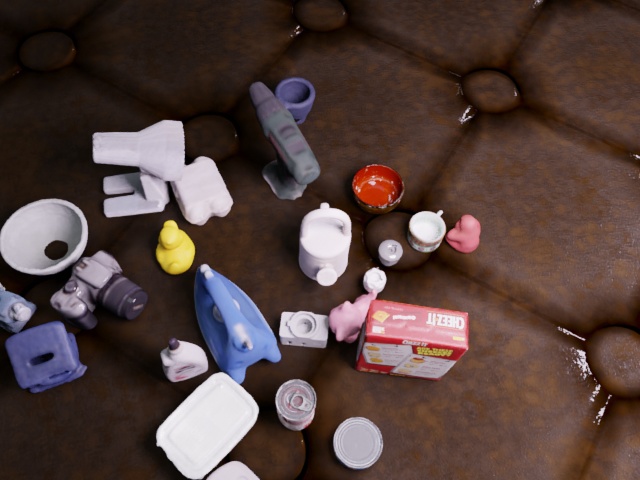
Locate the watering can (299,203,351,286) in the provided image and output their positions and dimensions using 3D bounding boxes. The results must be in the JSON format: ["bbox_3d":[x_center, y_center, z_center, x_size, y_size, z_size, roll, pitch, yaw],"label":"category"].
[{"bbox_3d":[0.012,0.004,1.103,0.101,0.194,0.172,-20,65,-12],"label":"watering can"}]

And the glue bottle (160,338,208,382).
[{"bbox_3d":[-0.243,0.203,0.999,0.078,0.173,0.037,-21,65,-12],"label":"glue bottle"}]

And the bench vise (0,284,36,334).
[{"bbox_3d":[-0.617,0.074,1.024,0.207,0.220,0.121,6,62,1],"label":"bench vise"}]

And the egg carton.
[{"bbox_3d":[-0.256,-0.106,1.220,0.107,0.069,0.150,-23,66,-14],"label":"egg carton"}]

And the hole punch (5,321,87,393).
[{"bbox_3d":[-0.492,0.211,1.030,0.109,0.091,0.101,-20,65,-12],"label":"hole punch"}]

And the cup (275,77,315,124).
[{"bbox_3d":[-0.064,-0.302,1.317,0.091,0.095,0.118,27,64,12],"label":"cup"}]

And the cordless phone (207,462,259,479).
[{"bbox_3d":[-0.121,0.412,0.887,0.147,0.185,0.094,39,68,17],"label":"cordless phone"}]

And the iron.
[{"bbox_3d":[-0.177,0.126,1.060,0.119,0.141,0.258,-29,67,-16],"label":"iron"}]

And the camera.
[{"bbox_3d":[-0.410,0.104,1.084,0.136,0.101,0.143,29,65,12],"label":"camera"}]

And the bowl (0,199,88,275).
[{"bbox_3d":[-0.540,0.005,1.146,0.167,0.075,0.167,1,62,-2],"label":"bowl"}]

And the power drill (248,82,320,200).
[{"bbox_3d":[-0.080,-0.187,1.191,0.076,0.208,0.229,-29,67,-16],"label":"power drill"}]

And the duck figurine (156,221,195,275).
[{"bbox_3d":[-0.295,0.011,1.147,0.077,0.086,0.104,-8,63,-6],"label":"duck figurine"}]

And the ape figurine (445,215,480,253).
[{"bbox_3d":[0.301,-0.020,1.186,0.078,0.092,0.076,-11,63,-8],"label":"ape figurine"}]

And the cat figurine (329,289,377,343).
[{"bbox_3d":[0.063,0.140,1.077,0.128,0.118,0.067,-39,70,-20],"label":"cat figurine"}]

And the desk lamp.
[{"bbox_3d":[-0.359,-0.146,1.154,0.203,0.213,0.118,-9,63,-7],"label":"desk lamp"}]
